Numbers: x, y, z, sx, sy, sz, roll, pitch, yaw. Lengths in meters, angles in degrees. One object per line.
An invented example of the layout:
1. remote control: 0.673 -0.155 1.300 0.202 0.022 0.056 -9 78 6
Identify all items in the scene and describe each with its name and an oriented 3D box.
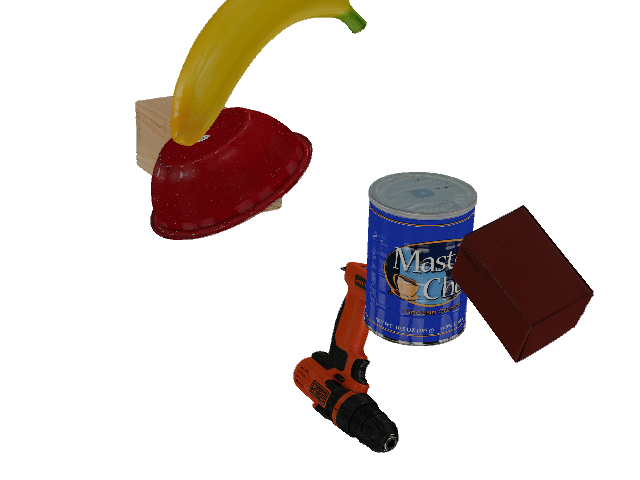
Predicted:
1. banana: -0.035 -0.134 0.695 0.037 0.069 0.197 -9 24 49
2. foam brick: 0.130 0.028 0.697 0.051 0.078 0.053 -25 -27 -17
3. bowl: -0.091 -0.070 0.945 0.162 0.055 0.162 -21 30 12
4. wood block: -0.136 -0.105 1.275 0.090 0.090 0.206 -13 28 -32
5. coffee can: 0.095 0.017 1.037 0.103 0.140 0.103 1 25 -1
6. power drill: 0.052 0.133 1.249 0.057 0.188 0.185 13 13 -41
